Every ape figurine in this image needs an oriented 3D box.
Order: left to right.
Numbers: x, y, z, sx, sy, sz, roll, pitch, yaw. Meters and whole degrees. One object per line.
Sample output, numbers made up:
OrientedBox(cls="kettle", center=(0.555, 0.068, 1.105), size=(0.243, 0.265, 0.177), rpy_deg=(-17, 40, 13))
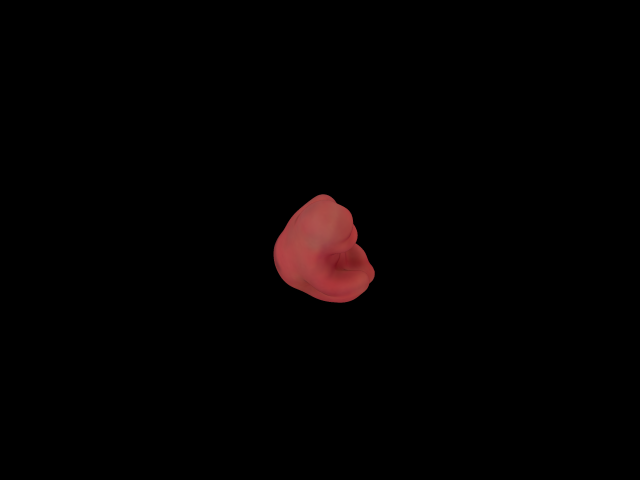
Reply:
OrientedBox(cls="ape figurine", center=(0.004, 0.001, 0.400), size=(0.076, 0.092, 0.078), rpy_deg=(0, 73, 0))
